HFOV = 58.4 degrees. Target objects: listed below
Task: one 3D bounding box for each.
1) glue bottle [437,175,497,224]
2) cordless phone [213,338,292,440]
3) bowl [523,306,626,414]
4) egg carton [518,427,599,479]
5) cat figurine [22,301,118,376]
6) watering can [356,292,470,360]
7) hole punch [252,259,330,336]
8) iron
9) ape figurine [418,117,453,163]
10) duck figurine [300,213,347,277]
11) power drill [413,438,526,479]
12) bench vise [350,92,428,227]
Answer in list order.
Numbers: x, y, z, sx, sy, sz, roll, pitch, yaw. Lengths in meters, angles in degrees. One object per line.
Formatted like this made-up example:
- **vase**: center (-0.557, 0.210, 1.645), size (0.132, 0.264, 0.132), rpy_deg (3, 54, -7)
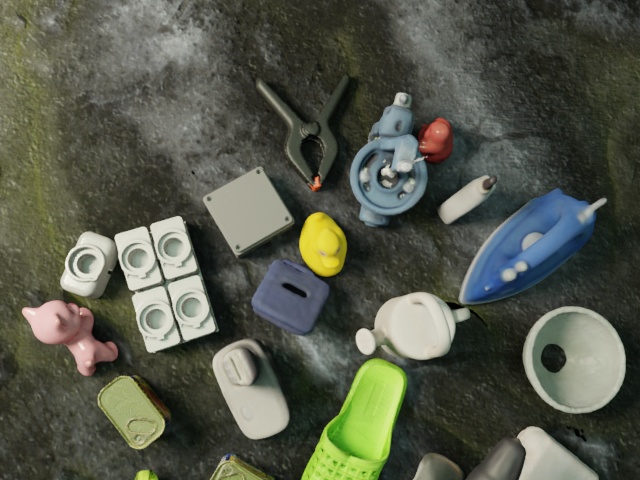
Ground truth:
- **glue bottle**: center (0.244, -0.073, 0.909), size (0.078, 0.173, 0.037), rpy_deg (-37, 86, -11)
- **cordless phone**: center (-0.095, 0.214, 0.813), size (0.094, 0.185, 0.147), rpy_deg (-28, 84, -10)
- **bowl**: center (0.399, 0.193, 0.930), size (0.167, 0.074, 0.167), rpy_deg (1, 80, -6)
- **egg carton**: center (0.358, 0.373, 0.897), size (0.150, 0.069, 0.107), rpy_deg (38, 78, 1)
- **cat figurine**: center (-0.363, 0.137, 0.830), size (0.067, 0.117, 0.128), rpy_deg (-39, 86, -11)
- **watering can**: center (0.142, 0.132, 0.851), size (0.173, 0.194, 0.101), rpy_deg (-36, 85, -11)
- **hole punch**: center (-0.046, 0.086, 0.890), size (0.108, 0.091, 0.101), rpy_deg (27, 78, -1)
- **iron**: center (0.342, 0.018, 0.921), size (0.258, 0.141, 0.118), rpy_deg (-39, 86, -11)
- **ape figurine**: center (0.195, -0.172, 0.962), size (0.078, 0.092, 0.076), rpy_deg (-28, 84, -10)
- **duck figurine**: center (0.008, 0.003, 0.913), size (0.077, 0.086, 0.104), rpy_deg (-12, 82, -8)
- **power drill**: center (0.192, 0.371, 0.807), size (0.075, 0.208, 0.230), rpy_deg (28, 78, -1)
- **bench vise**: center (0.105, -0.138, 0.881), size (0.121, 0.219, 0.207), rpy_deg (-5, 81, -7)
